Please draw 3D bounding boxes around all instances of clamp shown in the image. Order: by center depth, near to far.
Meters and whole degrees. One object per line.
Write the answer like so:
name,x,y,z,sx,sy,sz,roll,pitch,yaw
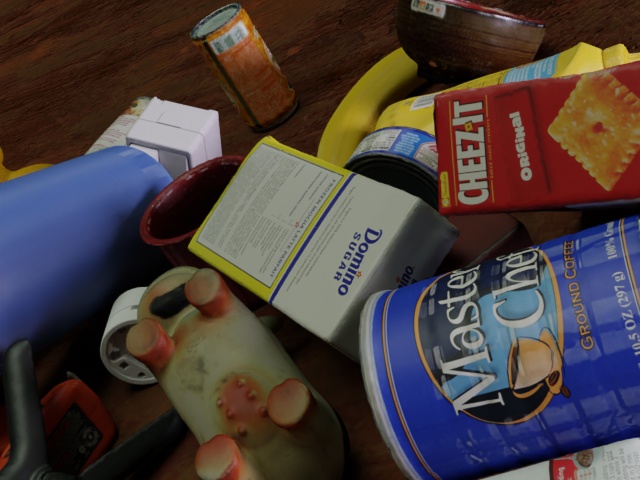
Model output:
clamp,-0.150,0.151,0.643,0.039,0.120,0.171,124,158,-59

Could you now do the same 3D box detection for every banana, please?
banana,0.046,-0.104,0.850,0.070,0.037,0.197,9,50,50

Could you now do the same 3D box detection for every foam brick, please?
foam brick,0.085,0.023,0.620,0.078,0.053,0.051,-36,31,-8

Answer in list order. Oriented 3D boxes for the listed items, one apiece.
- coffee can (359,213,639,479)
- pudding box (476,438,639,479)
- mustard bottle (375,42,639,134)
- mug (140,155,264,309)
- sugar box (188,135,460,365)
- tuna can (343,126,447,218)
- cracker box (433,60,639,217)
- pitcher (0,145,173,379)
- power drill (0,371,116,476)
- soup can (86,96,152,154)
coffee can,0.103,0.055,0.509,0.140,0.102,0.102,-19,33,22
pudding box,0.101,0.139,0.455,0.114,0.039,0.090,-23,33,22
mustard bottle,0.136,-0.089,0.722,0.192,0.058,0.096,-16,17,26
mug,-0.059,-0.008,0.769,0.117,0.081,0.093,-38,31,-8
sugar box,-0.004,0.001,0.638,0.093,0.048,0.176,-57,38,-3
tuna can,0.055,-0.031,0.691,0.086,0.086,0.033,-5,38,39
cracker box,0.189,-0.053,0.529,0.214,0.072,0.163,-4,0,39
pitcher,-0.217,0.020,0.783,0.149,0.145,0.242,7,25,33
power drill,-0.243,0.158,0.730,0.188,0.057,0.184,-6,40,38
soup can,-0.174,-0.074,0.983,0.069,0.068,0.102,-1,44,42
